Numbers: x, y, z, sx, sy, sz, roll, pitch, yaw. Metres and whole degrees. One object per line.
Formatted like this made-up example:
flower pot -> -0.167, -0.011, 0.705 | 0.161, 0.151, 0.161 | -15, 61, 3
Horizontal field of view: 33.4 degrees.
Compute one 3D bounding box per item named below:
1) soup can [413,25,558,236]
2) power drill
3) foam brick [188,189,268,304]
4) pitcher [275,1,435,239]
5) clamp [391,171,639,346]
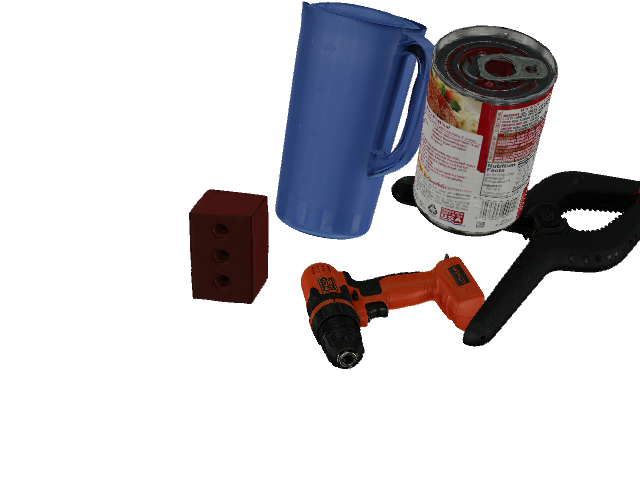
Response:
soup can -> 0.091, -0.060, 0.606 | 0.068, 0.068, 0.102 | 2, -45, -2
power drill -> 0.079, 0.073, 1.158 | 0.187, 0.057, 0.184 | -4, 28, -9
foam brick -> -0.074, 0.004, 0.870 | 0.053, 0.078, 0.051 | 5, 23, 12
pitcher -> 0.032, -0.126, 1.140 | 0.145, 0.243, 0.149 | 9, 18, -6
clamp -> 0.175, 0.001, 0.837 | 0.210, 0.164, 0.036 | -8, -37, -7
